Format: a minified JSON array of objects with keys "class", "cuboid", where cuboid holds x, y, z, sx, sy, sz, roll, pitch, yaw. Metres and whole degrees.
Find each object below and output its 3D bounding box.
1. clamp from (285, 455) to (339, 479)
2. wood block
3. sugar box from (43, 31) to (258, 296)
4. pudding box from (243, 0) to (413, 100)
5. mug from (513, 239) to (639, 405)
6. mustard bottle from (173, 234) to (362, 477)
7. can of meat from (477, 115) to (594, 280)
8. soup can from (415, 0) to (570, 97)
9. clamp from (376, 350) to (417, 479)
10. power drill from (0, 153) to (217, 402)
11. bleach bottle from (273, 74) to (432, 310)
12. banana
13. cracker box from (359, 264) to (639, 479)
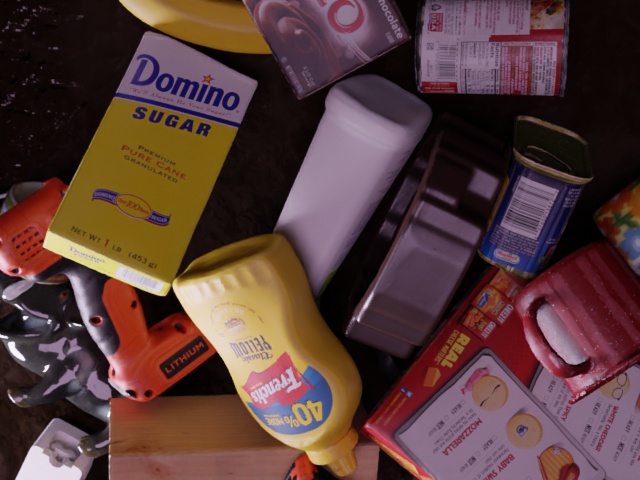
[{"class":"clamp","cuboid":[-0.007,0.248,0.826,0.120,0.039,0.171,-22,111,-4]},{"class":"wood block","cuboid":[-0.064,0.183,0.858,0.206,0.091,0.090,-1,112,-10]},{"class":"sugar box","cuboid":[-0.118,-0.057,0.765,0.093,0.176,0.048,24,158,-11]},{"class":"pudding box","cuboid":[-0.001,-0.168,0.732,0.090,0.039,0.113,-27,103,15]},{"class":"mug","cuboid":[0.178,0.056,0.721,0.081,0.117,0.093,57,137,16]},{"class":"mustard bottle","cuboid":[-0.023,0.092,0.774,0.096,0.058,0.191,-17,110,34]},{"class":"can of meat","cuboid":[0.150,-0.031,0.761,0.057,0.102,0.084,20,116,2]},{"class":"soup can","cuboid":[0.120,-0.135,0.744,0.102,0.068,0.068,2,112,10]},{"class":"clamp","cuboid":[0.109,0.176,0.883,0.164,0.036,0.210,13,114,-2]},{"class":"power drill","cuboid":[-0.140,0.015,0.829,0.184,0.057,0.187,-36,114,-19]},{"class":"bleach bottle","cuboid":[-0.005,0.001,0.802,0.068,0.102,0.251,32,115,9]},{"class":"banana","cuboid":[-0.075,-0.171,0.776,0.197,0.037,0.070,20,131,-4]},{"class":"cracker box","cuboid":[0.162,0.144,0.789,0.214,0.072,0.164,39,78,5]}]
